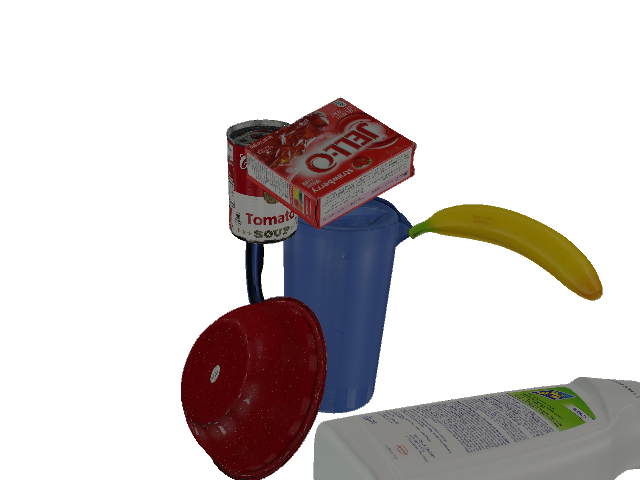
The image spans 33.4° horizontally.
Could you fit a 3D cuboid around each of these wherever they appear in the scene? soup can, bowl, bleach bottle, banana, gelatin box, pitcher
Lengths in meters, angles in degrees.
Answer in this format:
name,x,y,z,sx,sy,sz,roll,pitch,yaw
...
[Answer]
name,x,y,z,sx,sy,sz,roll,pitch,yaw
soup can,-0.055,-0.056,1.020,0.068,0.102,0.068,1,26,-1
bowl,-0.068,0.117,0.893,0.055,0.162,0.162,24,-15,-37
bleach bottle,0.127,0.131,0.653,0.250,0.068,0.103,-7,22,-22
banana,0.187,0.004,1.034,0.198,0.069,0.037,19,-28,27
gelatin box,0.007,-0.053,0.699,0.089,0.030,0.073,-30,49,-29
pitcher,0.006,0.070,1.230,0.144,0.243,0.149,-17,29,-42
